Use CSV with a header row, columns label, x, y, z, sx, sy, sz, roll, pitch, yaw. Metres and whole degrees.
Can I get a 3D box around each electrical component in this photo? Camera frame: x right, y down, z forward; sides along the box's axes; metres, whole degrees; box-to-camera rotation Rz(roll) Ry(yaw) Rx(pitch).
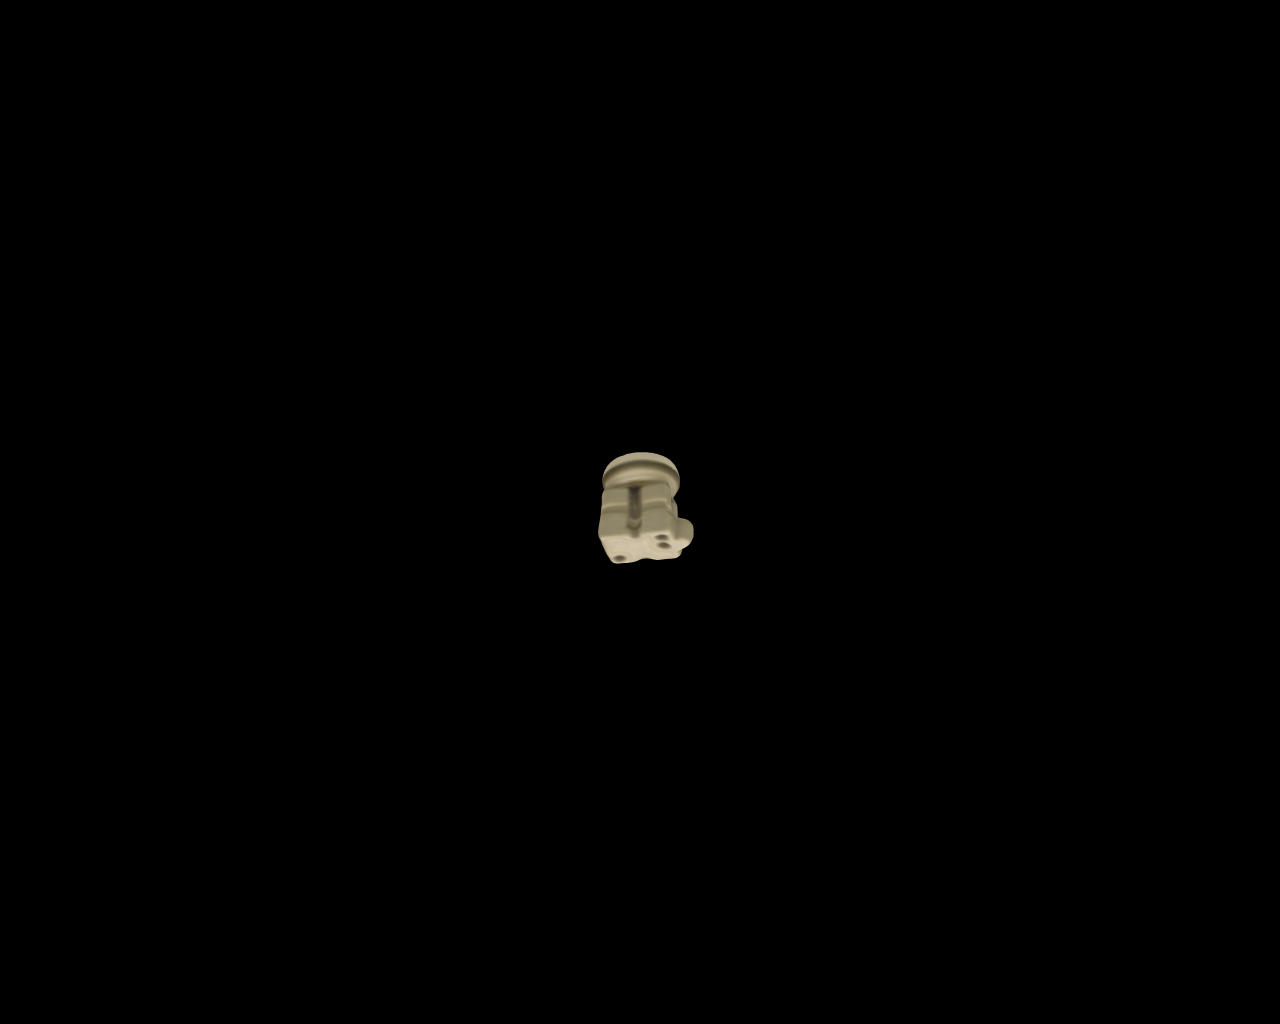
label,x,y,z,sx,sy,sz,roll,pitch,yaw
electrical component,0.001,-0.003,0.650,0.066,0.055,0.048,-6,-32,9
